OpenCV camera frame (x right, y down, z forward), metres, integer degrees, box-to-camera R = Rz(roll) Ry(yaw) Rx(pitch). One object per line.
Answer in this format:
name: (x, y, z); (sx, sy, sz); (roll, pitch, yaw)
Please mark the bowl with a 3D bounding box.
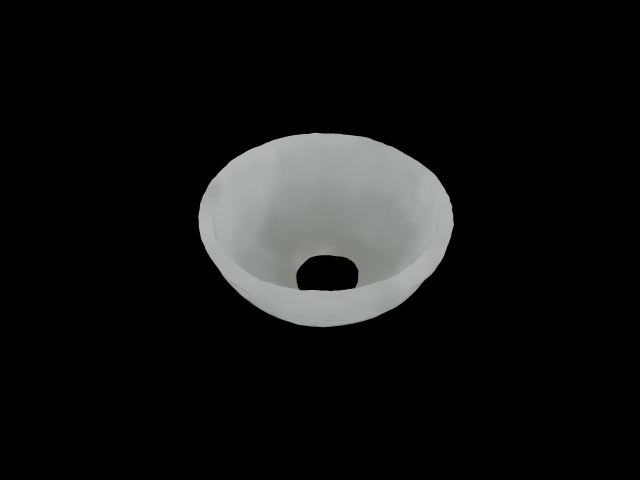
bowl: (0.004, 0.001, 0.400); (0.167, 0.075, 0.167); (0, 46, 0)
